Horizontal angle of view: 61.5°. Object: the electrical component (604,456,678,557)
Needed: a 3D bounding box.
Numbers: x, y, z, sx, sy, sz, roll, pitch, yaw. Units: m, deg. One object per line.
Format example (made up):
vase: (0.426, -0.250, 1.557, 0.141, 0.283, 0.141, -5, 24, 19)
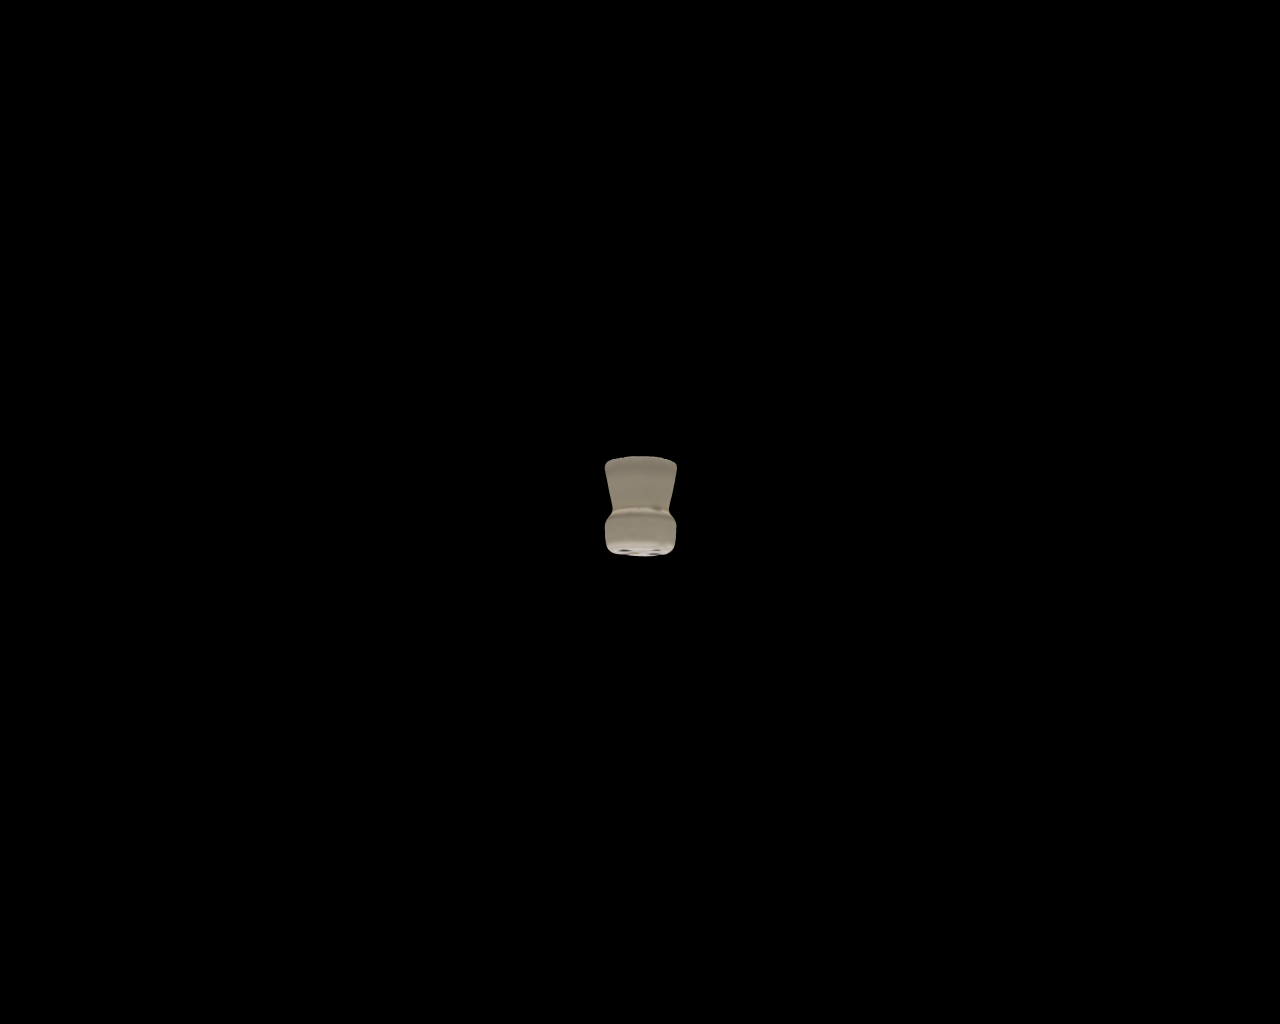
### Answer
electrical component: (0.001, -0.003, 0.650, 0.045, 0.055, 0.045, 0, -10, 0)
